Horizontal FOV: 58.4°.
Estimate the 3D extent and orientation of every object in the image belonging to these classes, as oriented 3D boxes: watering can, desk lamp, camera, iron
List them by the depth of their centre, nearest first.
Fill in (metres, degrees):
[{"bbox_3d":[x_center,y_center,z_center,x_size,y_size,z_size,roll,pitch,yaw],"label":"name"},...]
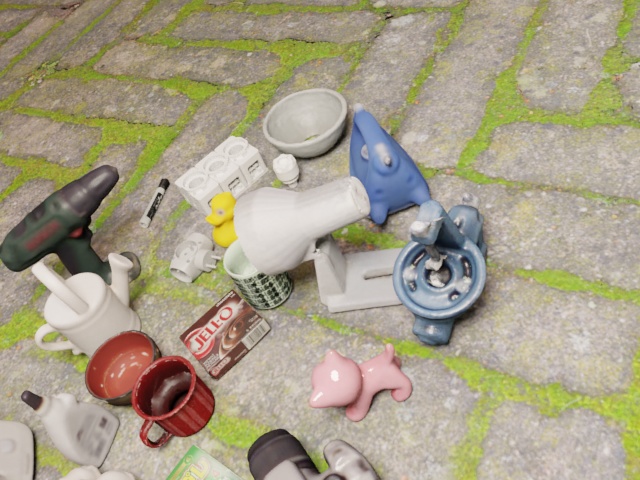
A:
[{"bbox_3d":[-0.019,0.276,0.665,0.143,0.101,0.136,-35,48,-11],"label":"camera"},{"bbox_3d":[0.007,0.003,0.809,0.203,0.214,0.118,-9,49,13],"label":"desk lamp"},{"bbox_3d":[-0.364,0.093,0.882,0.100,0.194,0.173,10,56,27],"label":"watering can"},{"bbox_3d":[0.091,-0.153,0.959,0.118,0.142,0.258,-21,47,2],"label":"iron"}]

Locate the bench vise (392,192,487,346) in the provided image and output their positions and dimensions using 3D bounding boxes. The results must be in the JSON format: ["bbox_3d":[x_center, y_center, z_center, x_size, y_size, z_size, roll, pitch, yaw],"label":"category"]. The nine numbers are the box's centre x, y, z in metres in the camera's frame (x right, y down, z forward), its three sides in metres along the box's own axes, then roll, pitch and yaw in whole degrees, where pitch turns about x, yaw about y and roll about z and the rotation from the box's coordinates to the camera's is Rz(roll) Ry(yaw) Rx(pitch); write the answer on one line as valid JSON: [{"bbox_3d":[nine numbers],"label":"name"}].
[{"bbox_3d":[0.153,0.004,0.751,0.121,0.220,0.207,-3,51,18],"label":"bench vise"}]

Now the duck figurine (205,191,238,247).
[{"bbox_3d":[-0.154,-0.049,0.999,0.105,0.086,0.077,-43,50,-17],"label":"duck figurine"}]

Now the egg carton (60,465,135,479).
[{"bbox_3d":[-0.294,0.362,0.715,0.107,0.070,0.150,-2,51,19],"label":"egg carton"}]

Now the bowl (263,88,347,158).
[{"bbox_3d":[-0.020,-0.211,1.094,0.167,0.075,0.167,-10,49,12],"label":"bowl"}]

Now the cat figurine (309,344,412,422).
[{"bbox_3d":[0.044,0.171,0.719,0.128,0.118,0.067,-27,47,-3],"label":"cat figurine"}]

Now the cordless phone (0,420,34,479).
[{"bbox_3d":[-0.473,0.293,0.759,0.094,0.185,0.147,-25,47,-1],"label":"cordless phone"}]

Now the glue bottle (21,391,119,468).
[{"bbox_3d":[-0.336,0.241,0.762,0.037,0.173,0.078,1,52,21],"label":"glue bottle"}]

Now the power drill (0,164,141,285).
[{"bbox_3d":[-0.396,0.000,0.963,0.230,0.209,0.075,-32,48,-8],"label":"power drill"}]
